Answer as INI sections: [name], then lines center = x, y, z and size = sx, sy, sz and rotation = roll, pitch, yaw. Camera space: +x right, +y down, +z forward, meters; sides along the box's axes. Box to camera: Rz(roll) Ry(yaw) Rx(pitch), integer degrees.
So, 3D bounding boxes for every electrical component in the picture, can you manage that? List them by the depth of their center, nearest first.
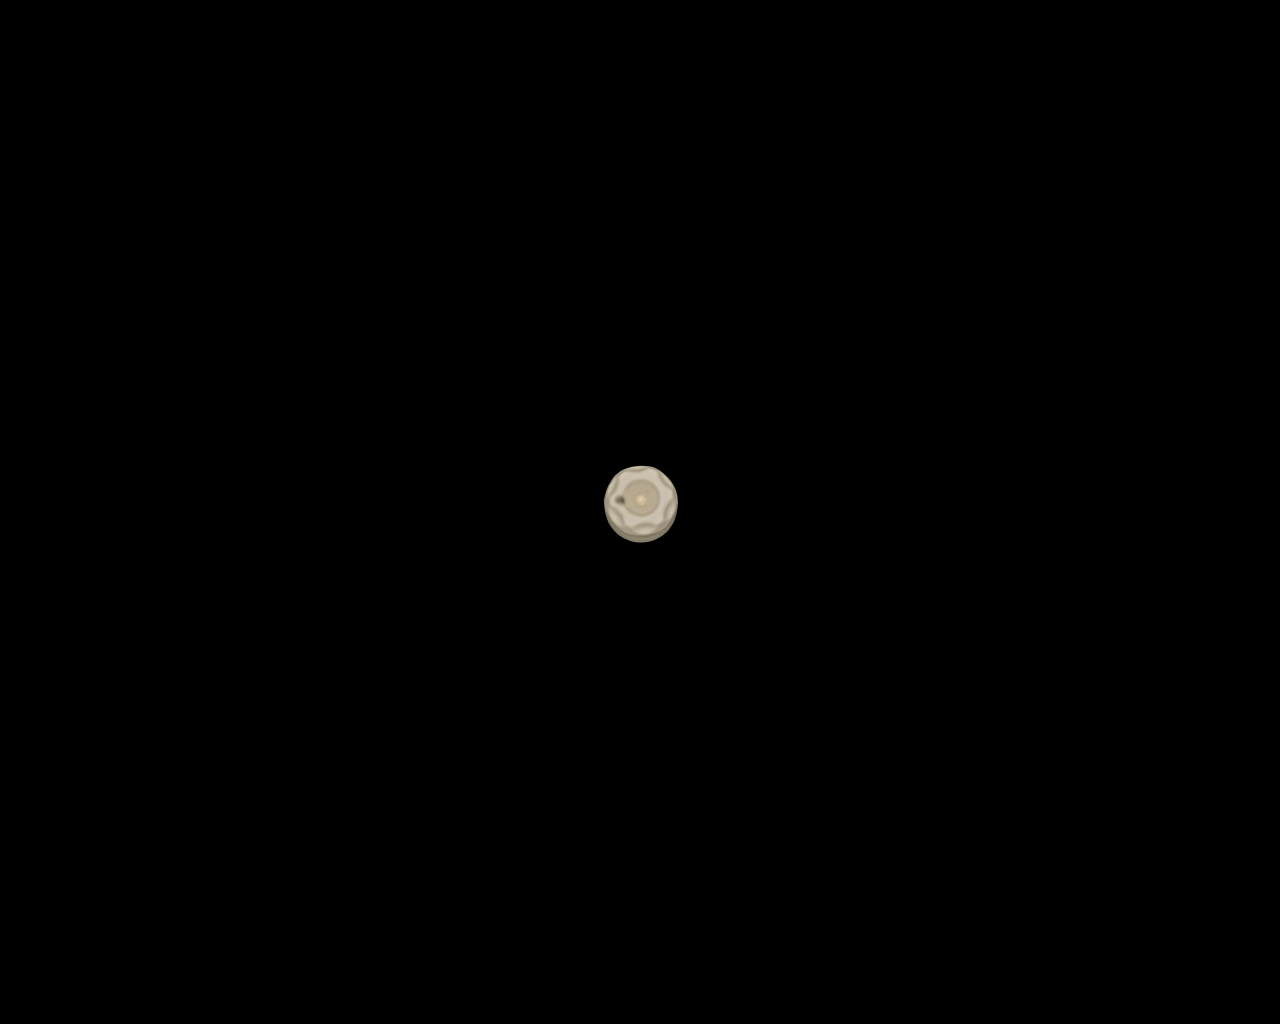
[electrical component]
center = 0.001, -0.003, 0.650
size = 0.043, 0.043, 0.062
rotation = 0, -12, 0
